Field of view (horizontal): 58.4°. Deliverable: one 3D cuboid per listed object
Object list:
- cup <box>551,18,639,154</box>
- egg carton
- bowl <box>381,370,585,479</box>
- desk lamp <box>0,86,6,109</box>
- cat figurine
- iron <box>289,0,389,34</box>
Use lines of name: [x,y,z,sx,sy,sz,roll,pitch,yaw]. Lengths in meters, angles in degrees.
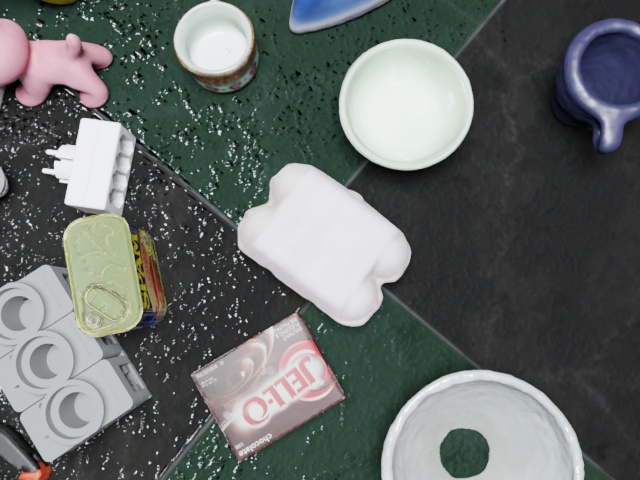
cup: [0.255,-0.129,0.531,0.091,0.095,0.118,6,83,1]
egg carton: [0.005,0.002,0.529,0.150,0.069,0.107,35,85,4]
bowl: [0.134,0.195,0.502,0.167,0.075,0.167,0,83,0]
desk lamp: [-0.361,-0.183,0.481,0.118,0.213,0.203,8,83,2]
cat figurine: [-0.273,-0.171,0.527,0.128,0.118,0.067,-2,83,0]
iron: [0.060,-0.313,0.530,0.118,0.141,0.258,43,85,5]
